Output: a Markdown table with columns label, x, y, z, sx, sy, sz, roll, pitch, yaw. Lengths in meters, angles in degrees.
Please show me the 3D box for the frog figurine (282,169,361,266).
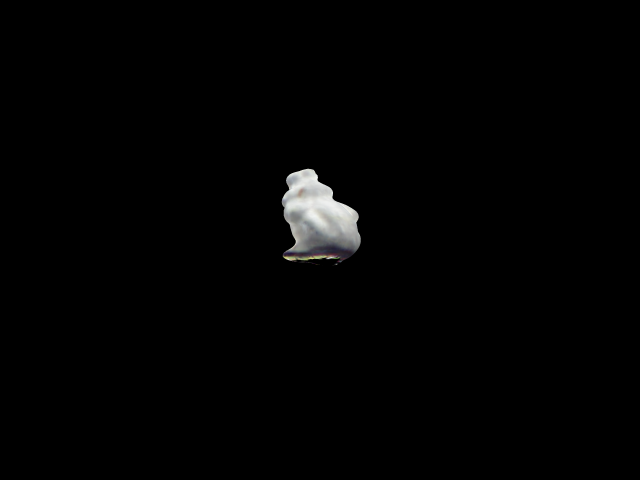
| label | x | y | z | sx | sy | sz | roll | pitch | yaw |
| --- | --- | --- | --- | --- | --- | --- | --- | --- | --- |
| frog figurine | 0.003 | -0.043 | 0.850 | 0.137 | 0.161 | 0.121 | 5 | -12 | -27 |
